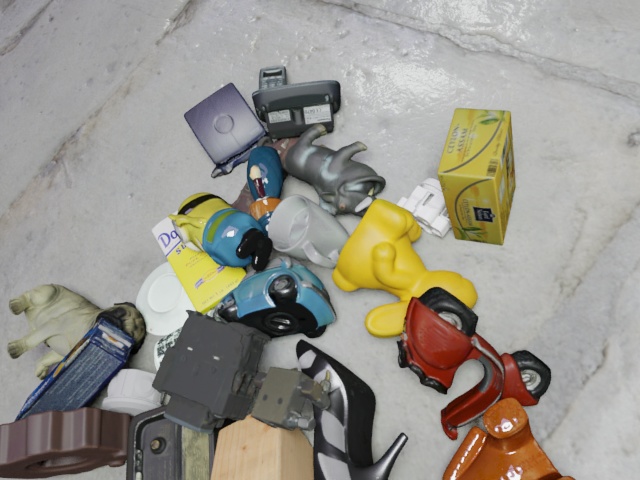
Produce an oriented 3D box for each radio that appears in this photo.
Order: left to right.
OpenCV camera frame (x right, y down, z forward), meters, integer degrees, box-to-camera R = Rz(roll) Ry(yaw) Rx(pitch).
[{"bbox_3d":[-0.171,0.321,0.668,0.131,0.073,0.230,-17,58,14],"label":"radio"}]

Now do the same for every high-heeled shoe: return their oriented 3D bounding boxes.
[{"bbox_3d":[0.004,0.228,0.633,0.145,0.086,0.249,-52,36,-2],"label":"high-heeled shoe"}]

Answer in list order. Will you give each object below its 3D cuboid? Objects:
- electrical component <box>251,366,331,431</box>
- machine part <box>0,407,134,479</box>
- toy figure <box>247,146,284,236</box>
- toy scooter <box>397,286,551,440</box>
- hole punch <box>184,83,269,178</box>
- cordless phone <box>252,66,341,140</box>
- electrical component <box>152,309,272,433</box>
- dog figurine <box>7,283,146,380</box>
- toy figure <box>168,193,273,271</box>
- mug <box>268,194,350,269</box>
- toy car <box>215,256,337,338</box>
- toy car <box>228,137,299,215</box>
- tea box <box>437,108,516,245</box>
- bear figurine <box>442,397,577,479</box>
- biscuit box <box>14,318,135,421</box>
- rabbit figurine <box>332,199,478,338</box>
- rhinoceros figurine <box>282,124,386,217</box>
[{"bbox_3d":[-0.033,0.176,0.609,0.102,0.045,0.078,-10,52,38],"label":"electrical component"},{"bbox_3d":[-0.339,0.272,0.710,0.179,0.179,0.056,-19,60,12],"label":"machine part"},{"bbox_3d":[-0.077,-0.063,0.802,0.058,0.064,0.154,-32,59,55],"label":"toy figure"},{"bbox_3d":[0.155,0.148,0.609,0.184,0.075,0.135,37,99,0],"label":"toy scooter"},{"bbox_3d":[-0.160,-0.194,0.935,0.142,0.092,0.116,-33,60,-2],"label":"hole punch"},{"bbox_3d":[-0.041,-0.259,0.923,0.147,0.088,0.184,-8,39,1],"label":"cordless phone"},{"bbox_3d":[-0.135,0.161,0.656,0.115,0.058,0.134,8,71,29],"label":"electrical component"},{"bbox_3d":[-0.373,0.119,0.860,0.191,0.121,0.172,-17,61,-3],"label":"dog figurine"},{"bbox_3d":[-0.136,-0.013,0.759,0.180,0.082,0.089,17,44,42],"label":"toy figure"},{"bbox_3d":[-0.002,-0.002,0.745,0.080,0.107,0.110,-53,46,15],"label":"mug"},{"bbox_3d":[-0.059,0.077,0.742,0.162,0.109,0.103,-17,41,22],"label":"toy car"},{"bbox_3d":[-0.094,-0.093,0.874,0.089,0.053,0.202,18,73,33],"label":"toy car"},{"bbox_3d":[0.200,-0.074,0.670,0.068,0.169,0.098,10,66,25],"label":"tea box"},{"bbox_3d":[0.144,0.263,0.539,0.196,0.131,0.120,-28,57,-1],"label":"bear figurine"},{"bbox_3d":[-0.355,0.204,0.773,0.202,0.062,0.059,-44,20,16],"label":"biscuit box"},{"bbox_3d":[0.109,0.051,0.679,0.173,0.121,0.162,32,81,14],"label":"rabbit figurine"},{"bbox_3d":[0.027,-0.091,0.797,0.190,0.073,0.112,37,70,23],"label":"rhinoceros figurine"}]
